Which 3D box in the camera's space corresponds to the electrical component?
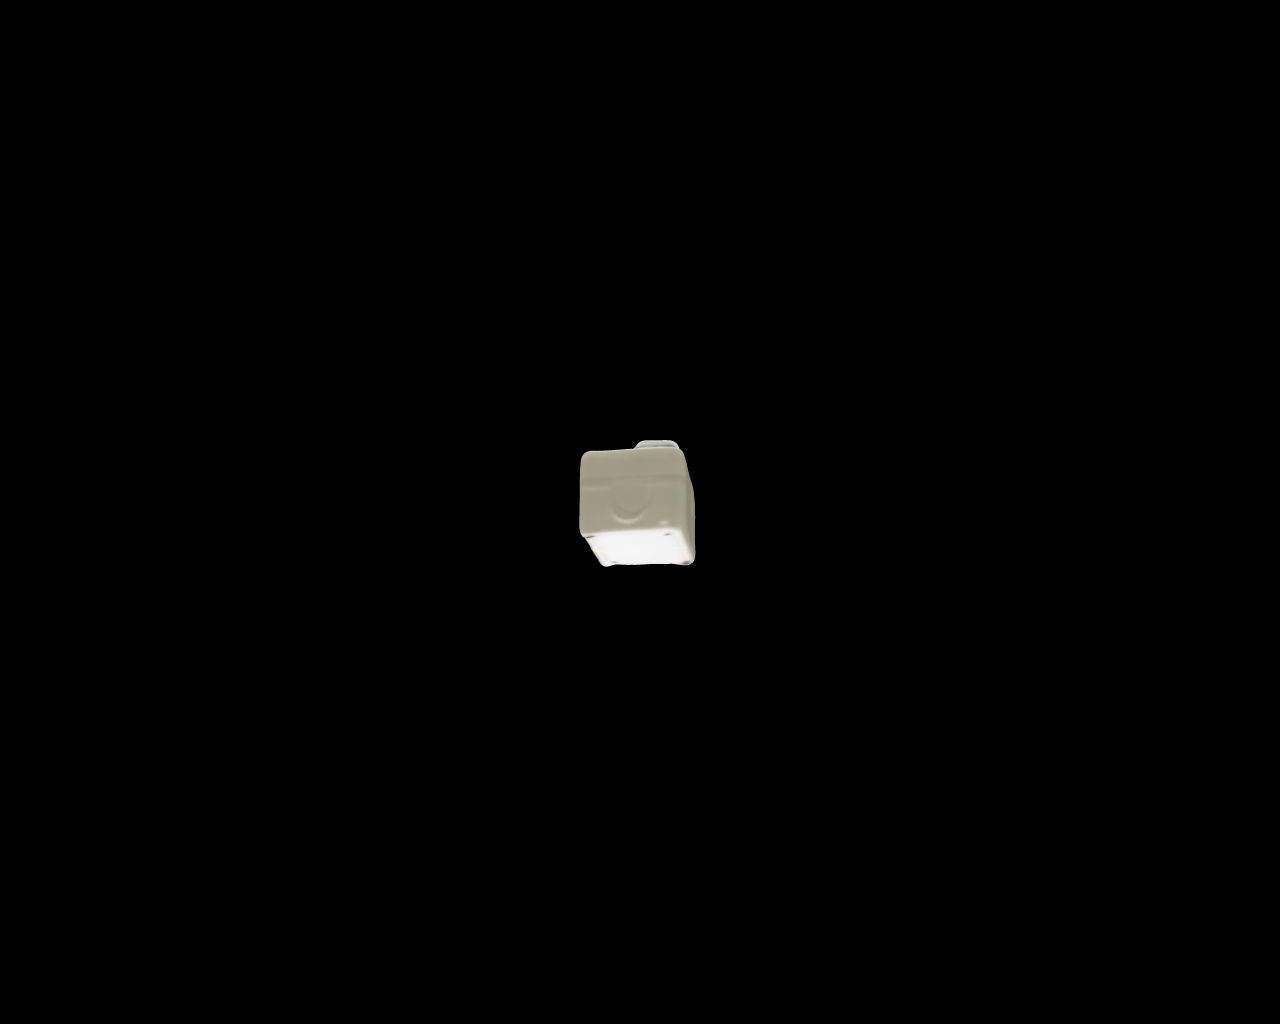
[{"bbox_3d":[0.001,-0.003,0.650,0.062,0.061,0.096,-2,-18,7],"label":"electrical component"}]
